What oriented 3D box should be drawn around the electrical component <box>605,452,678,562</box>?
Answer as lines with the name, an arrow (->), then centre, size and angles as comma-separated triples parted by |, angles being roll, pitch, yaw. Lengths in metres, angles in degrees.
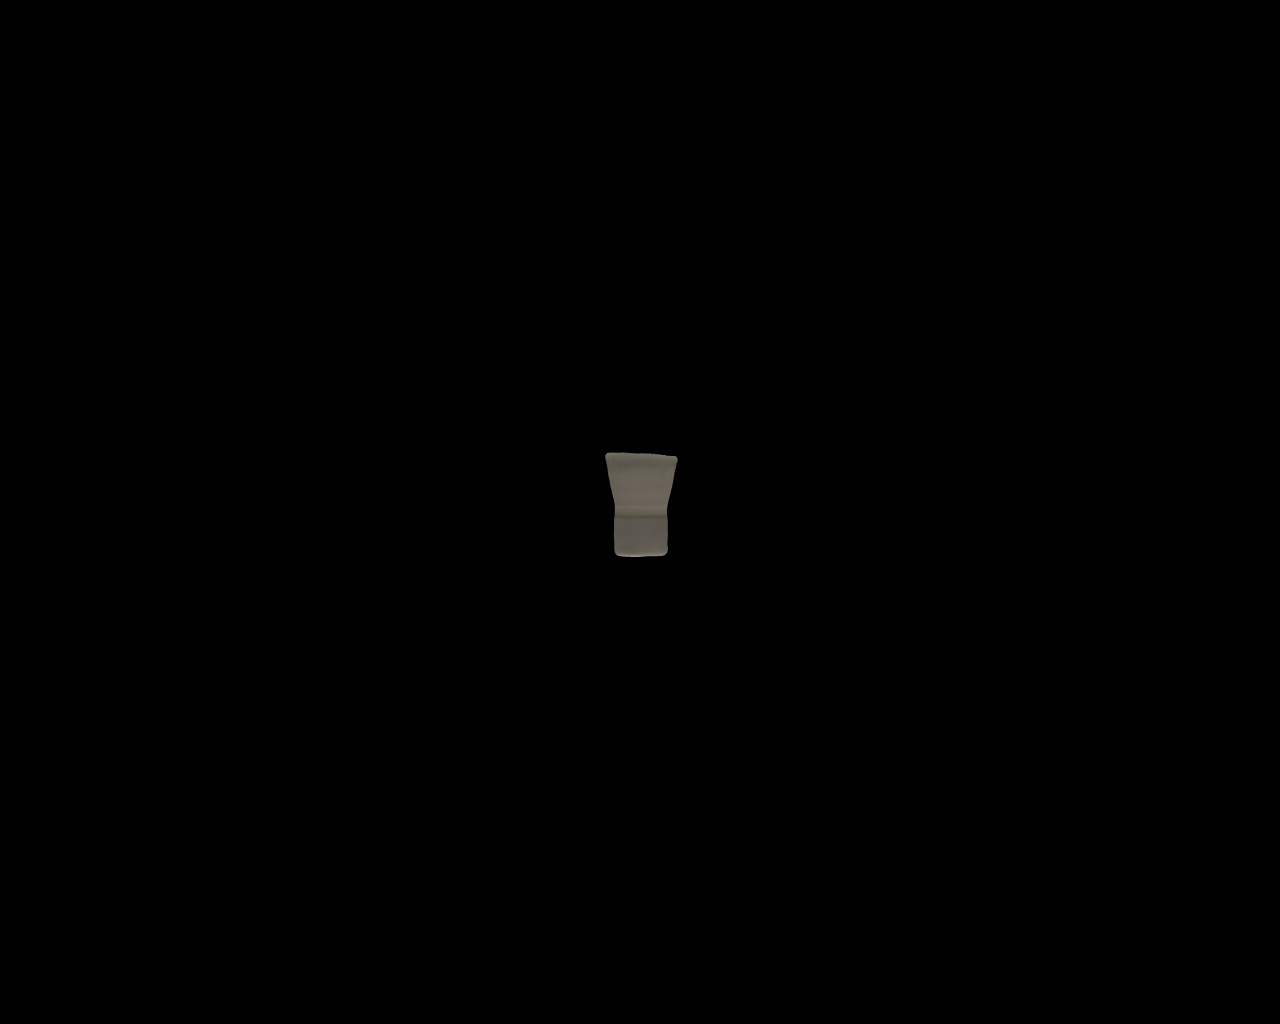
electrical component -> 0.001, -0.003, 0.650 | 0.044, 0.065, 0.044 | 0, 0, 0
